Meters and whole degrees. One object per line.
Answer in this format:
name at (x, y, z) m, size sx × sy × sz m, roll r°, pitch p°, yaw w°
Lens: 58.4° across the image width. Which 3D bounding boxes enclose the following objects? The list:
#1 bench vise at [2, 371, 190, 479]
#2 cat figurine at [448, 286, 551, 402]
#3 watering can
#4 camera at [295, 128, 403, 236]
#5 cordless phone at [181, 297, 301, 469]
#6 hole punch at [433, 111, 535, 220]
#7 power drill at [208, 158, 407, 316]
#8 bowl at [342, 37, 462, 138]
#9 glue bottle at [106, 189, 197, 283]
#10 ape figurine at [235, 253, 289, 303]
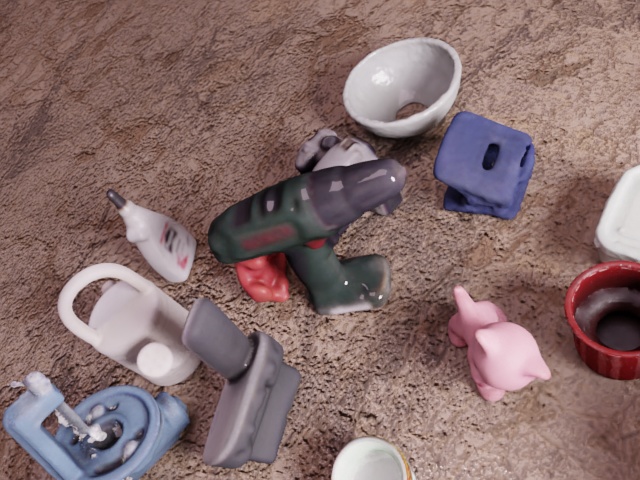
bench vise at (-0.249, 0.232, 0.587) m, size 0.121 × 0.220 × 0.207 m, roll 6°, pitch 61°, yaw 29°
cat figurine at (0.164, 0.098, 0.547) m, size 0.067 × 0.118 × 0.127 m, roll -30°, pitch 50°, yaw 4°
watering can at (-0.220, 0.098, 0.682) m, size 0.172 × 0.195 × 0.101 m, roll 13°, pitch 65°, yaw 32°
camera at (0.011, -0.067, 0.744) m, size 0.137 × 0.101 × 0.142 m, roll -47°, pitch 51°, yaw -10°
cordless phone at (-0.105, 0.151, 0.596) m, size 0.094 × 0.186 × 0.147 m, roll -2°, pitch 58°, yaw 25°
hole punch at (0.197, -0.092, 0.678) m, size 0.100 × 0.091 × 0.109 m, roll 11°, pitch 64°, yaw 31°
power drill at (0.006, 0.002, 0.629) m, size 0.229 × 0.209 × 0.075 m, roll -12°, pitch 54°, yaw 18°
bowl at (0.120, -0.199, 0.799) m, size 0.167 × 0.075 × 0.167 m, roll -12°, pitch 54°, yaw 18°
glue bottle at (-0.231, -0.013, 0.776) m, size 0.037 × 0.174 × 0.078 m, roll -10°, pitch 55°, yaw 20°
ape figurine at (-0.079, 0.032, 0.726) m, size 0.075 × 0.092 × 0.078 m, roll 21°, pitch 69°, yaw 35°
